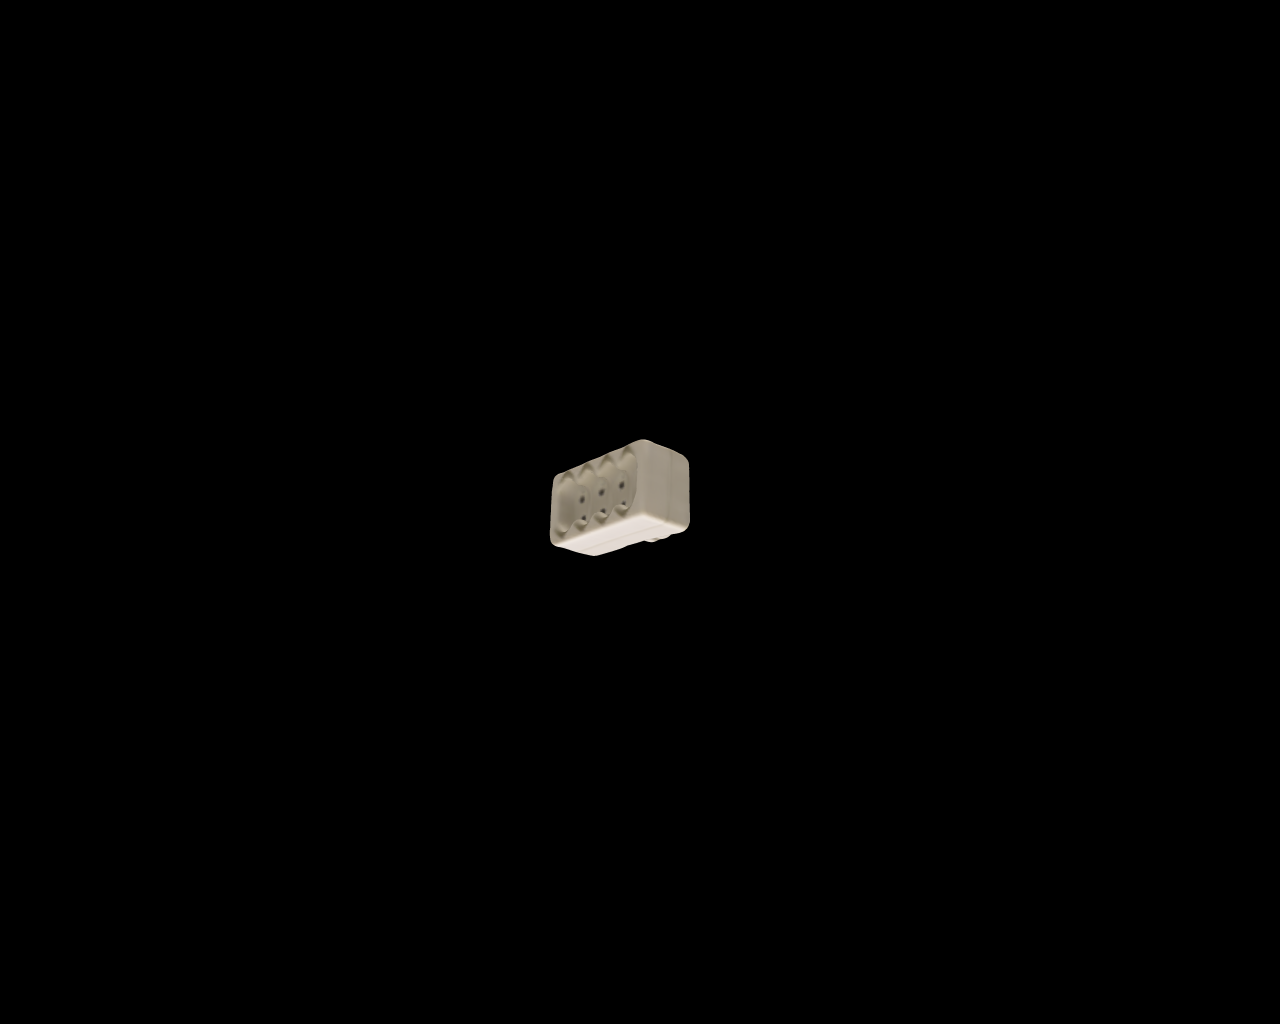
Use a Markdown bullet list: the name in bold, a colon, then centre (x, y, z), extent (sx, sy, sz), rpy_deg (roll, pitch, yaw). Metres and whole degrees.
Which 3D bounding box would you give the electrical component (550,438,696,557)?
- **electrical component**: centre (0.001, -0.003, 0.650), extent (0.076, 0.047, 0.083), rpy_deg (17, -26, -41)
